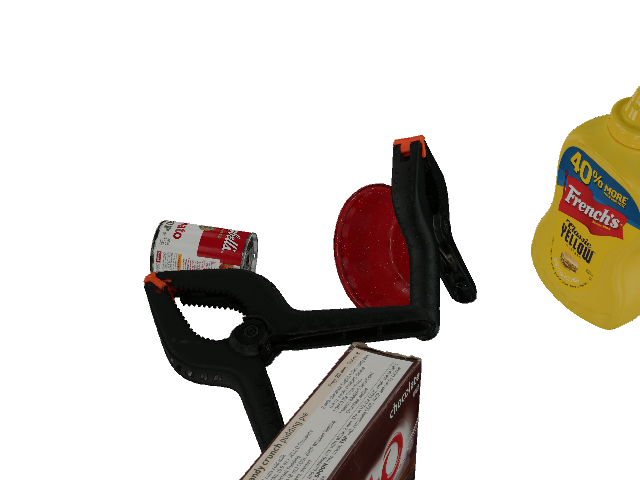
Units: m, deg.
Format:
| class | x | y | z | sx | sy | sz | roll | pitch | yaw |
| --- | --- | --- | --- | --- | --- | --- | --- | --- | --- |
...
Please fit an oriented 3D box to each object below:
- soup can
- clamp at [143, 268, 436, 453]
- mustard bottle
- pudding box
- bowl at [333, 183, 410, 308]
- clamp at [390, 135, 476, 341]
| class | x | y | z | sx | sy | sz | roll | pitch | yaw |
| --- | --- | --- | --- | --- | --- | --- | --- | --- | --- |
| soup can | -0.124 | 0.018 | 1.143 | 0.102 | 0.068 | 0.068 | 8 | 1 | 8 |
| clamp | -0.035 | 0.068 | 0.752 | 0.210 | 0.164 | 0.036 | 33 | -26 | 30 |
| mustard bottle | 0.205 | -0.030 | 0.743 | 0.058 | 0.192 | 0.096 | -21 | 52 | -22 |
| pudding box | 0.006 | 0.111 | 0.460 | 0.039 | 0.090 | 0.113 | 14 | 33 | 21 |
| bowl | 0.091 | 0.011 | 1.221 | 0.161 | 0.162 | 0.055 | 0 | -6 | -43 |
| clamp | 0.090 | -0.001 | 0.916 | 0.039 | 0.171 | 0.120 | -13 | 17 | 24 |
